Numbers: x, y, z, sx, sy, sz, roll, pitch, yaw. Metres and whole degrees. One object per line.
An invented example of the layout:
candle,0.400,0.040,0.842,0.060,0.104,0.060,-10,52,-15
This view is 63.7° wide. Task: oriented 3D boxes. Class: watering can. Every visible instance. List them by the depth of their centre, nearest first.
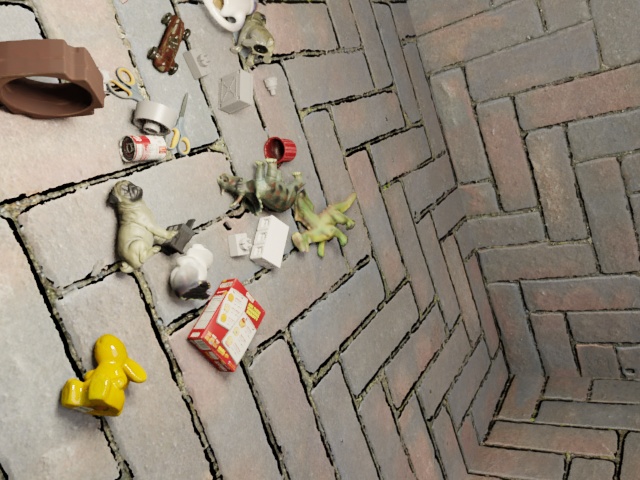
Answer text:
watering can,-0.323,-0.840,1.662,0.103,0.346,0.228,-19,9,38

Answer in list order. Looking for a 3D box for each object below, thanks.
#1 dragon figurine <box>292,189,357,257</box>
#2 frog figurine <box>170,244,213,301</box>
dragon figurine,0.006,-0.097,1.919,0.121,0.420,0.239,-19,-52,41
frog figurine,-0.350,0.079,1.404,0.122,0.163,0.135,-20,-31,2
